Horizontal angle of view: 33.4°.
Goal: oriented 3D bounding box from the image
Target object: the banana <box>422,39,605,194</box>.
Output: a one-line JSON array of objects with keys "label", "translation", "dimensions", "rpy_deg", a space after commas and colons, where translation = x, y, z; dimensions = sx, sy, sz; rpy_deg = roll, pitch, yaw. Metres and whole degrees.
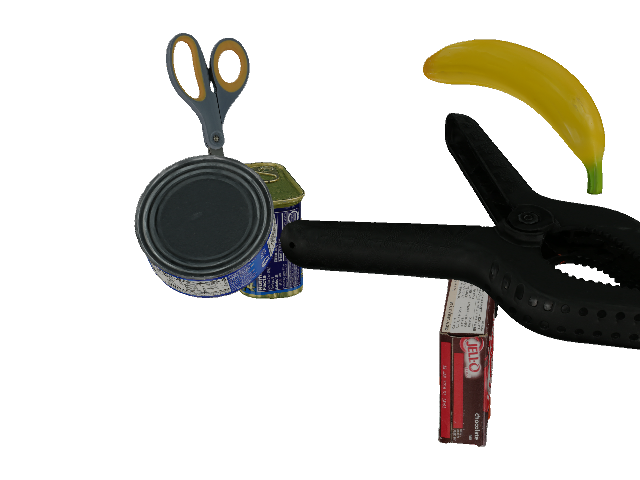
[{"label": "banana", "translation": [0.151, -0.114, 0.815], "dimensions": [0.037, 0.070, 0.198], "rpy_deg": [2, 32, -43]}]

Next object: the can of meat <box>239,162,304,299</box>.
[{"label": "can of meat", "translation": [-0.048, -0.009, 0.867], "dimensions": [0.057, 0.084, 0.102], "rpy_deg": [-7, 22, -14]}]

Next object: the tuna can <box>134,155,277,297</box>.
[{"label": "tuna can", "translation": [-0.070, -0.008, 0.663], "dimensions": [0.086, 0.086, 0.034], "rpy_deg": [0, -27, 4]}]

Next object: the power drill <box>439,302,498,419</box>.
[{"label": "power drill", "translation": [0.164, 0.101, 1.162], "dimensions": [0.057, 0.188, 0.184], "rpy_deg": [4, 25, 5]}]

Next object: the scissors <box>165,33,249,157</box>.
[{"label": "scissors", "translation": [-0.093, -0.116, 1.073], "dimensions": [0.096, 0.202, 0.016], "rpy_deg": [-27, 13, -28]}]

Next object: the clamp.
[{"label": "clamp", "translation": [0.095, 0.005, 0.549], "dimensions": [0.164, 0.036, 0.210], "rpy_deg": [-30, 46, -33]}]

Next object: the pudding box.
[{"label": "pudding box", "translation": [0.109, 0.085, 0.793], "dimensions": [0.039, 0.090, 0.113], "rpy_deg": [2, 22, 9]}]
